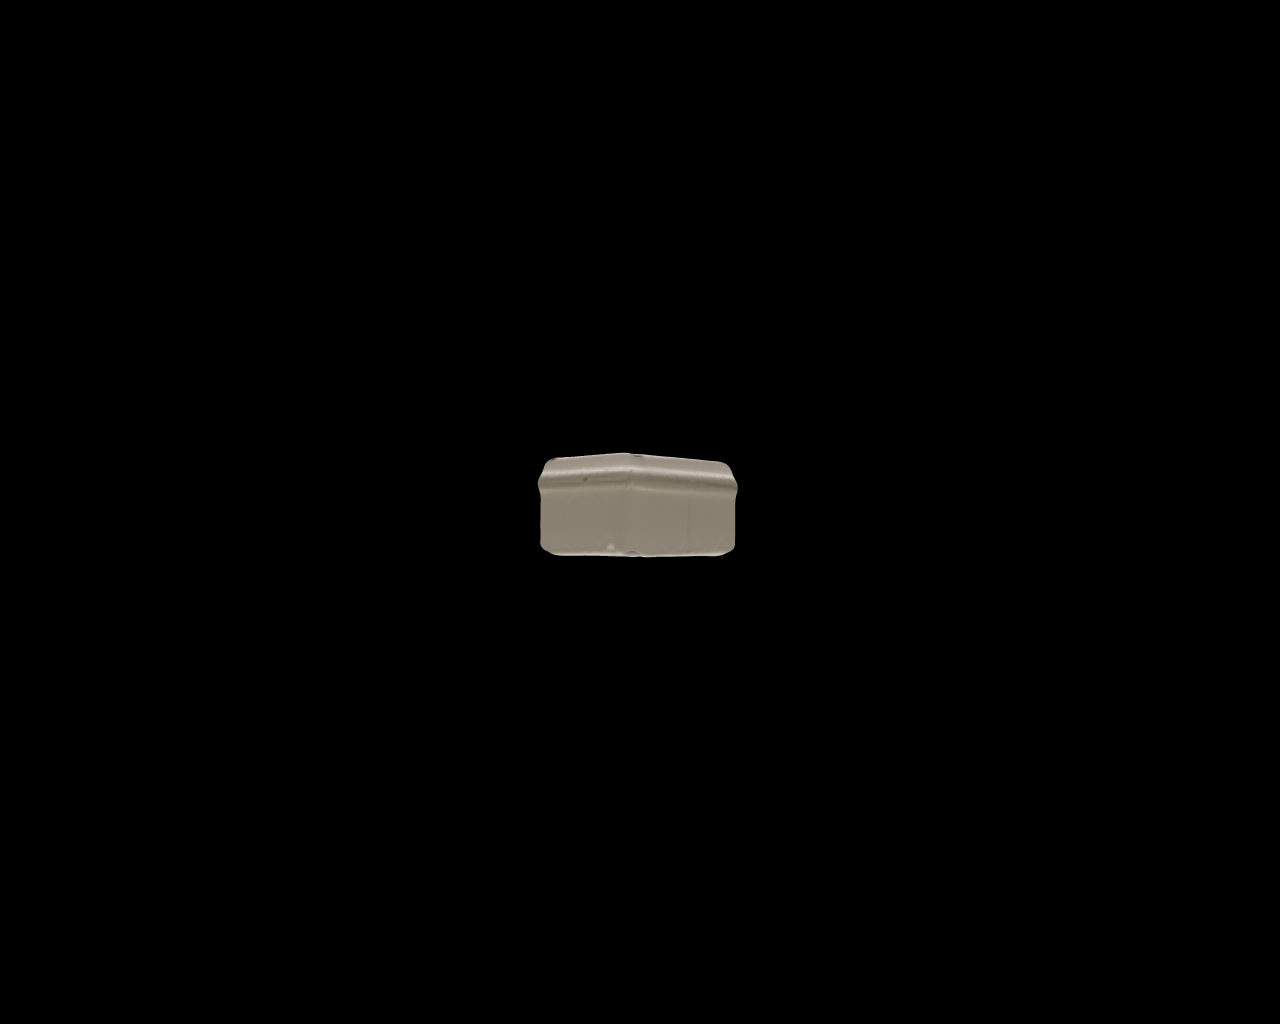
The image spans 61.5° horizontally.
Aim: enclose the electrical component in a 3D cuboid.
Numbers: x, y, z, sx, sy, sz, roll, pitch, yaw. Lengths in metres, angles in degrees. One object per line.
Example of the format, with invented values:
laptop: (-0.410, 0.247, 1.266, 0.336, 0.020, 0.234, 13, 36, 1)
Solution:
electrical component: (0.001, -0.003, 0.650, 0.078, 0.057, 0.113, -2, -3, 36)
